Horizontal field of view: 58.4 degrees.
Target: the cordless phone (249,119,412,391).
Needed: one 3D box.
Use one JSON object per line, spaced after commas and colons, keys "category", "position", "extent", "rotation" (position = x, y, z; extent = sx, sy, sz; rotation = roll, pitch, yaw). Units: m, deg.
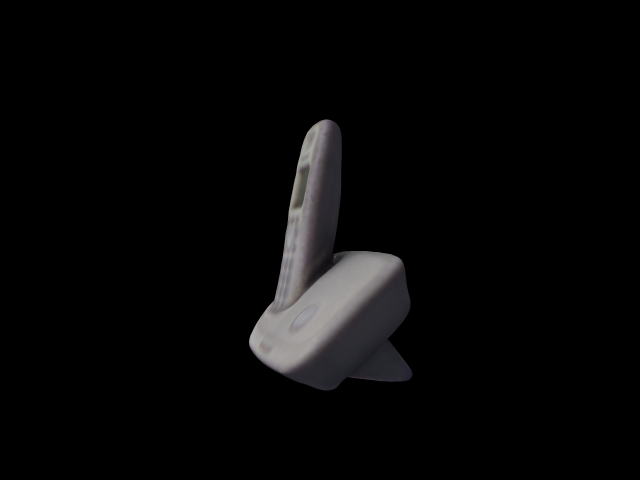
{"category": "cordless phone", "position": [0.004, 0.001, 0.400], "extent": [0.094, 0.185, 0.147], "rotation": [0, 0, -21]}
